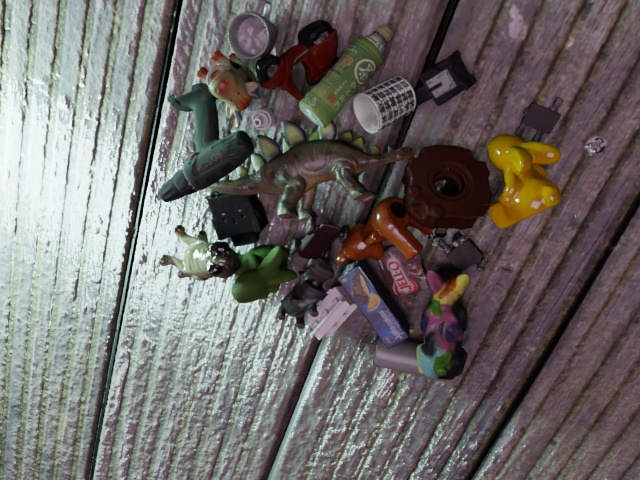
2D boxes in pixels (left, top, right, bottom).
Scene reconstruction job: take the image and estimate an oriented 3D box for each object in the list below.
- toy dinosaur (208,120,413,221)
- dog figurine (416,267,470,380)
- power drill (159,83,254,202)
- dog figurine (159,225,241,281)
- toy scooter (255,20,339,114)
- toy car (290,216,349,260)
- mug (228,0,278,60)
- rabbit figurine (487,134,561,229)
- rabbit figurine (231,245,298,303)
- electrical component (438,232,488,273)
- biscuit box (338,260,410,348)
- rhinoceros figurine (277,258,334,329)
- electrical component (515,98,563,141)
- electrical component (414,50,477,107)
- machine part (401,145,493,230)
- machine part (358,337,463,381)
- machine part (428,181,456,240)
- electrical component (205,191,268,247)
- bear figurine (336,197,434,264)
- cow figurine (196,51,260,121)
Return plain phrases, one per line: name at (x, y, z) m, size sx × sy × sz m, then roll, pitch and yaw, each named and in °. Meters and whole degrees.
toy dinosaur at (-0.046, -0.140, 1.102) m, size 0.472 × 0.105 × 0.198 m, roll -13°, pitch 79°, yaw 12°
dog figurine at (0.265, 0.165, 1.143) m, size 0.109 × 0.191 × 0.218 m, roll 6°, pitch 128°, yaw 17°
power drill at (-0.258, -0.206, 1.115) m, size 0.232 × 0.086 × 0.207 m, roll -20°, pitch 71°, yaw 19°
dog figurine at (-0.234, 0.054, 1.203) m, size 0.191 × 0.172 × 0.121 m, roll 17°, pitch 89°, yaw 31°
toy scooter at (-0.028, -0.327, 1.044) m, size 0.184 × 0.075 × 0.135 m, roll -38°, pitch 125°, yaw -9°
toy car at (-0.002, -0.003, 1.148) m, size 0.089 × 0.053 × 0.202 m, roll 16°, pitch 157°, yaw -10°
mug at (-0.120, -0.405, 1.036) m, size 0.081 × 0.107 × 0.109 m, roll 18°, pitch 110°, yaw 4°
rabbit figurine at (0.372, -0.125, 1.015) m, size 0.122 × 0.162 × 0.173 m, roll -20°, pitch 78°, yaw -7°
rabbit figurine at (-0.128, 0.086, 1.200) m, size 0.159 × 0.170 × 0.121 m, roll -24°, pitch 105°, yaw 21°
electrical component at (0.310, 0.028, 1.143) m, size 0.078 × 0.045 × 0.102 m, roll -35°, pitch 101°, yaw 21°
biscuit box at (0.122, 0.139, 1.182) m, size 0.059 × 0.063 × 0.202 m, roll -33°, pitch 101°, yaw 18°
rhinoceros figurine at (-0.029, 0.120, 1.223) m, size 0.073 × 0.112 × 0.190 m, roll 27°, pitch 132°, yaw -11°
electrical component at (0.419, -0.233, 1.025) m, size 0.063 × 0.021 × 0.094 m, roll 27°, pitch 115°, yaw 2°
electrical component at (0.228, -0.297, 1.026) m, size 0.074 × 0.048 × 0.119 m, roll 53°, pitch 143°, yaw -8°
machine part at (0.243, -0.103, 1.029) m, size 0.179 × 0.179 × 0.056 m, roll 19°, pitch 155°, yaw 5°
machine part at (0.212, 0.271, 1.247) m, size 0.243 × 0.079 × 0.079 m, roll 11°, pitch 113°, yaw 10°
machine part at (0.260, -0.067, 1.107) m, size 0.039 × 0.084 × 0.138 m, roll 25°, pitch 109°, yaw 36°
electrical component at (-0.185, -0.054, 1.220) m, size 0.115 × 0.058 × 0.134 m, roll -12°, pitch 107°, yaw 19°
bear figurine at (0.126, 0.001, 1.103) m, size 0.132 × 0.120 × 0.195 m, roll 38°, pitch 140°, yaw 1°
cow figurine at (-0.169, -0.299, 1.042) m, size 0.127 × 0.195 × 0.085 m, roll 42°, pitch 105°, yaw -7°
